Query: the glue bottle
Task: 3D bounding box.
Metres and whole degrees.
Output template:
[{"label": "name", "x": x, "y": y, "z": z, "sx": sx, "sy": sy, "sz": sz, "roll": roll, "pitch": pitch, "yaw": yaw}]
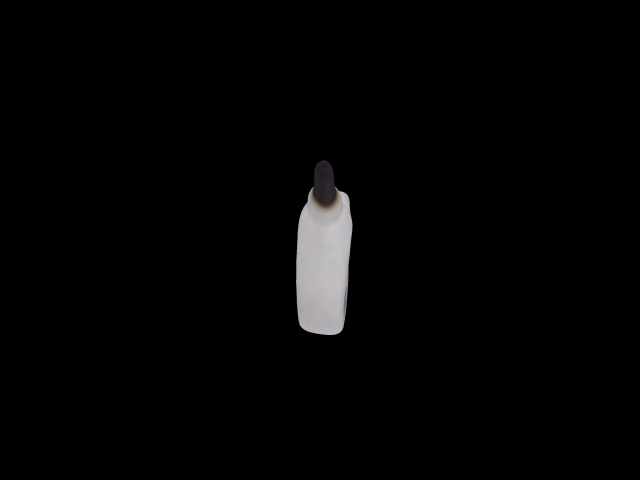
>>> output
[{"label": "glue bottle", "x": 0.004, "y": 0.001, "z": 0.400, "sx": 0.037, "sy": 0.173, "sz": 0.078, "roll": 5, "pitch": 59, "yaw": 4}]
